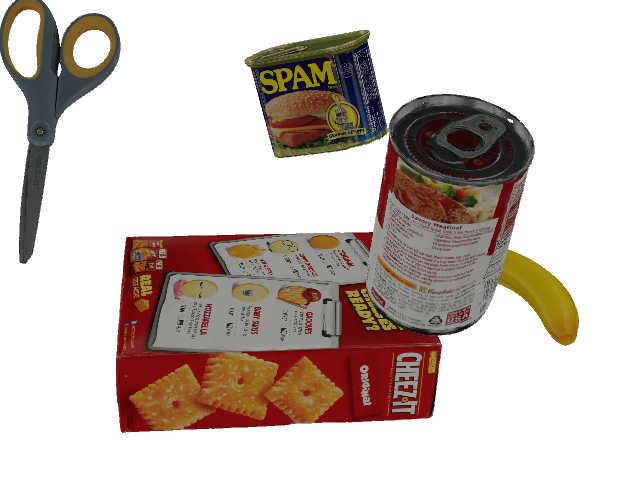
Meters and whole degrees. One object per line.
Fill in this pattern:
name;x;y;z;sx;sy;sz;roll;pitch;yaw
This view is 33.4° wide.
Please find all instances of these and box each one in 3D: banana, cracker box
banana;0.197;0.047;1.056;0.069;0.037;0.198;-33;36;-19
cracker box;-0.036;0.062;0.772;0.213;0.072;0.164;-1;29;-8

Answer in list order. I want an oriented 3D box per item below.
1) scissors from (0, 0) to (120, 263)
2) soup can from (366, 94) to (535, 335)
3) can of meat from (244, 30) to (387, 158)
scissors;-0.183;-0.087;0.773;0.096;0.202;0.016;-10;-14;-11
soup can;0.061;-0.011;0.526;0.068;0.102;0.068;4;42;-4
can of meat;-0.002;-0.117;0.862;0.102;0.084;0.057;-4;21;30
